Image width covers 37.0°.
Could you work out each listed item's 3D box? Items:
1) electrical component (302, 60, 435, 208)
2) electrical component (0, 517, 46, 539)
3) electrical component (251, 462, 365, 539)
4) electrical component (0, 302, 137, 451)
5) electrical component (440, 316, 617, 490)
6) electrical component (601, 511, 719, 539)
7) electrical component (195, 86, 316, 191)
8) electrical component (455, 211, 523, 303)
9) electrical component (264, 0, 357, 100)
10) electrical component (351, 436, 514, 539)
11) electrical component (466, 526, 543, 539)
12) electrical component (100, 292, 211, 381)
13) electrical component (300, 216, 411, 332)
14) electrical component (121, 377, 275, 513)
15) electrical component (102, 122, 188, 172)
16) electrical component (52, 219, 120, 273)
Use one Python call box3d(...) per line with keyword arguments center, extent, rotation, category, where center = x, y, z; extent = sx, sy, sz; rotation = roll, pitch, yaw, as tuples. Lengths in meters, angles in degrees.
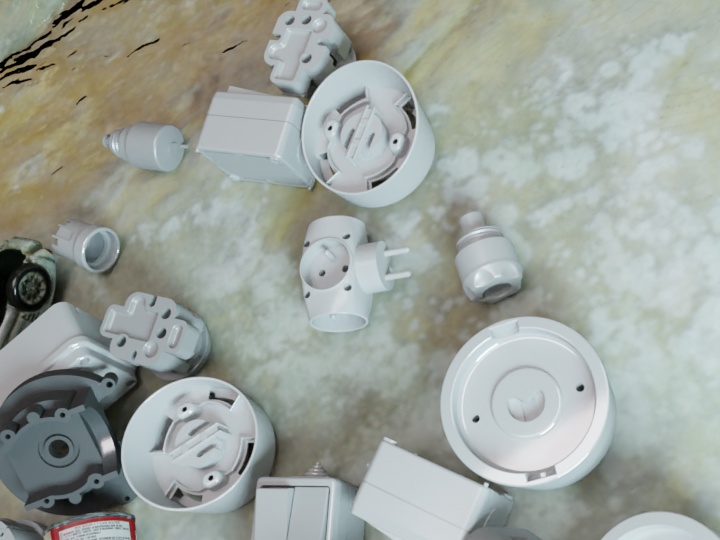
box3d(center=(0.007, -0.099, 0.814), extent=(0.099, 0.064, 0.099), rotation=(-9, 67, 22), category="electrical component")
box3d(center=(-0.276, 0.230, 0.826), extent=(0.080, 0.051, 0.080), rotation=(-9, 67, 22), category="electrical component")
box3d(center=(-0.036, 0.177, 0.728), extent=(0.062, 0.061, 0.096), rotation=(-4, 69, 24), category="electrical component")
box3d(center=(-0.243, 0.090, 0.850), extent=(0.113, 0.078, 0.057), rotation=(-40, 56, 6), category="electrical component")
box3d(center=(0.112, 0.090, 0.692), extent=(0.108, 0.060, 0.108), rotation=(-9, 67, 22), category="electrical component")
box3d(center=(0.185, 0.196, 0.611), extent=(0.108, 0.060, 0.108), rotation=(-23, 57, 41), category="electrical component")
box3d(center=(-0.082, -0.107, 0.860), extent=(0.096, 0.062, 0.061), rotation=(9, 74, 28), category="electrical component")
box3d(center=(0.087, -0.011, 0.754), extent=(0.043, 0.043, 0.062), rotation=(-25, 60, 15), category="electrical component")
box3d(center=(-0.037, -0.171, 0.867), extent=(0.058, 0.057, 0.078), rotation=(13, 76, 29), category="electrical component")
box3d(center=(0.040, 0.154, 0.701), extent=(0.096, 0.062, 0.061), rotation=(20, 80, 30), category="electrical component")
box3d(center=(0.091, 0.207, 0.635), extent=(0.059, 0.054, 0.095), rotation=(-160, 80, -66), category="electrical component")
box3d(center=(-0.152, 0.053, 0.834), extent=(0.078, 0.057, 0.058), rotation=(11, 75, 28), category="electrical component")
box3d(center=(0.000, 0.000, 0.790), extent=(0.079, 0.044, 0.077), rotation=(-10, 66, 21), category="electrical component")
box3d(center=(-0.114, 0.129, 0.782), extent=(0.099, 0.064, 0.099), rotation=(-9, 67, 22), category="electrical component")
box3d(center=(-0.188, -0.107, 0.923), extent=(0.078, 0.040, 0.040), rotation=(10, 75, 28), category="electrical component")
box3d(center=(-0.234, -0.022, 0.913), extent=(0.046, 0.040, 0.040), rotation=(18, 79, 35), category="electrical component")
